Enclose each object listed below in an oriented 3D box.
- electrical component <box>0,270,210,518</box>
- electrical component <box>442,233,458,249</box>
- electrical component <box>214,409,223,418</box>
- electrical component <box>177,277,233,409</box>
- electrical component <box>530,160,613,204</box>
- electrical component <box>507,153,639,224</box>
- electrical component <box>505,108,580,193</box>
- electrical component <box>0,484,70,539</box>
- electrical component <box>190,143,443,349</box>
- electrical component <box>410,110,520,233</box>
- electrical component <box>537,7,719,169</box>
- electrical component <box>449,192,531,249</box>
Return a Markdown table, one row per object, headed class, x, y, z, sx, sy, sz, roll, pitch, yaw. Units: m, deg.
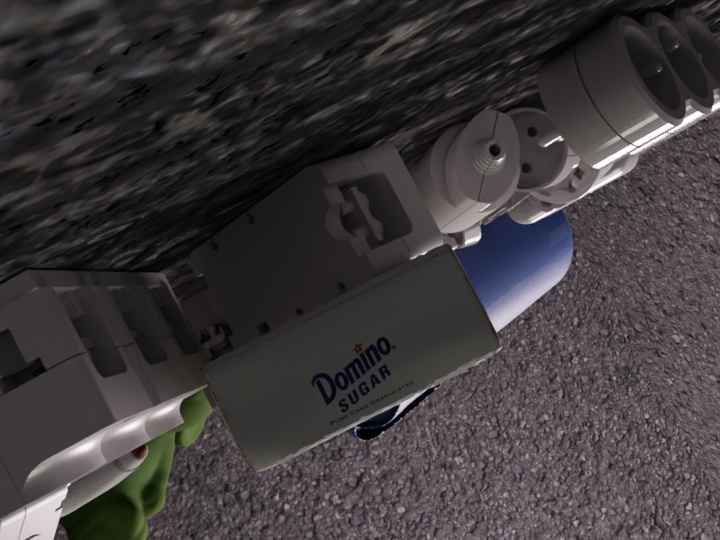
| class | x | y | z | sx | sy | sz | roll | pitch | yaw |
| --- | --- | --- | --- | --- | --- | --- | --- | --- | --- |
| electrical component | -0.116 | 0.048 | 0.396 | 0.089 | 0.061 | 0.150 | -29 | 177 | 4 |
| electrical component | 0.000 | 0.000 | 0.689 | 0.113 | 0.057 | 0.078 | -28 | 177 | -12 |
| electrical component | -0.103 | 0.085 | 0.926 | 0.061 | 0.096 | 0.061 | -25 | 146 | -54 |
| electrical component | -0.034 | 0.014 | 0.562 | 0.121 | 0.063 | 0.079 | -29 | 177 | 14 |
| electrical component | 0.127 | -0.073 | 0.656 | 0.055 | 0.055 | 0.047 | -30 | 180 | 34 |
| electrical component | 0.144 | -0.075 | 0.764 | 0.095 | 0.053 | 0.059 | -30 | 177 | 25 |
| electrical component | 0.096 | -0.065 | 0.586 | 0.043 | 0.043 | 0.081 | -29 | 177 | 18 |
| electrical component | -0.189 | 0.106 | 0.471 | 0.061 | 0.096 | 0.061 | -22 | 134 | -66 |
| electrical component | -0.017 | -0.009 | 0.444 | 0.089 | 0.050 | 0.056 | -31 | 175 | 41 |
| electrical component | 0.051 | -0.046 | 0.506 | 0.043 | 0.043 | 0.081 | -28 | 177 | -13 |
| electrical component | 0.115 | -0.076 | 0.489 | 0.074 | 0.052 | 0.138 | -31 | 176 | 35 |
| electrical component | 0.077 | -0.046 | 0.734 | 0.055 | 0.048 | 0.066 | -35 | 180 | -21 |
